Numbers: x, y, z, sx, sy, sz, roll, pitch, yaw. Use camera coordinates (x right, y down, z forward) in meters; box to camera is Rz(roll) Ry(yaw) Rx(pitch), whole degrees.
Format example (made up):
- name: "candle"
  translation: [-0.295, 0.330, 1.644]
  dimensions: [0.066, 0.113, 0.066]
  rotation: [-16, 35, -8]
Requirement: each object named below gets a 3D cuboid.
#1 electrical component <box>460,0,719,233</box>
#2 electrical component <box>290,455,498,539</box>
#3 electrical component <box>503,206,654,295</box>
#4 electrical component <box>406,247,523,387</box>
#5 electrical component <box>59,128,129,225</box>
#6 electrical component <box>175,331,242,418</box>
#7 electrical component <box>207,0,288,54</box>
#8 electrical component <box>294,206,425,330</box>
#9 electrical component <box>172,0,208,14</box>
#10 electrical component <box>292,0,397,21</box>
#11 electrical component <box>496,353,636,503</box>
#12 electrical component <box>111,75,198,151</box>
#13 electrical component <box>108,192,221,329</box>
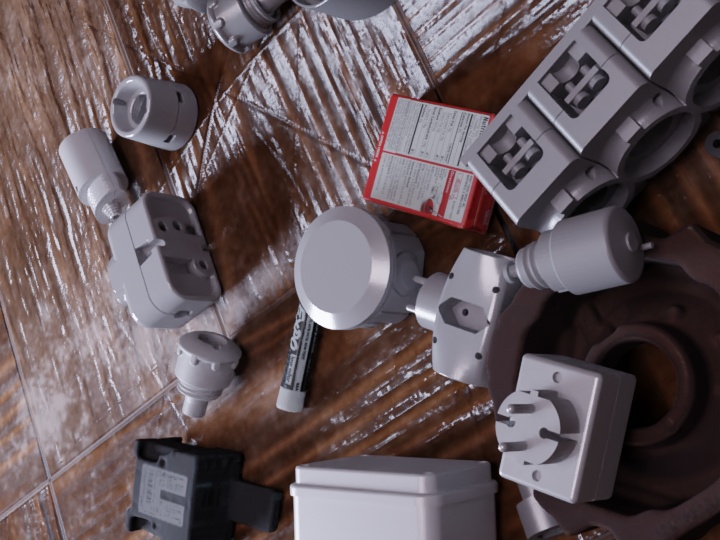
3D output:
- name: "electrical component"
  translation: [0.141, -0.087, 0.578]
  dimensions: [0.150, 0.089, 0.061]
  rotation: [-50, 58, 24]
- name: "electrical component"
  translation: [0.021, 0.147, 0.660]
  dimensions: [0.113, 0.078, 0.057]
  rotation: [-5, 85, 39]
- name: "electrical component"
  translation: [0.110, -0.007, 0.558]
  dimensions: [0.078, 0.040, 0.040]
  rotation: [-16, 76, 39]
- name: "electrical component"
  translation: [0.061, 0.024, 0.662]
  dimensions: [0.079, 0.043, 0.077]
  rotation: [19, 97, 39]
- name: "electrical component"
  translation: [-0.218, -0.075, 0.900]
  dimensions: [0.043, 0.043, 0.081]
  rotation: [-44, 61, 27]
- name: "electrical component"
  translation: [-0.117, 0.079, 0.802]
  dimensions: [0.048, 0.048, 0.062]
  rotation: [29, 111, 37]
- name: "electrical component"
  translation: [-0.079, -0.194, 0.800]
  dimensions: [0.062, 0.048, 0.048]
  rotation: [-27, 69, 27]
- name: "electrical component"
  translation: [0.000, 0.000, 0.709]
  dimensions: [0.080, 0.051, 0.080]
  rotation: [-5, 82, 39]
- name: "electrical component"
  translation: [-0.136, -0.228, 0.849]
  dimensions: [0.062, 0.048, 0.048]
  rotation: [17, 96, 45]
- name: "electrical component"
  translation: [-0.010, -0.225, 0.749]
  dimensions: [0.099, 0.064, 0.099]
  rotation: [2, 93, 52]
- name: "electrical component"
  translation: [0.094, 0.078, 0.537]
  dimensions: [0.047, 0.077, 0.065]
  rotation: [14, 94, 42]
- name: "electrical component"
  translation: [-0.166, -0.126, 0.860]
  dimensions: [0.055, 0.047, 0.055]
  rotation: [-5, 82, 39]
- name: "electrical component"
  translation: [-0.155, -0.004, 0.834]
  dimensions: [0.059, 0.054, 0.095]
  rotation: [-35, 65, 31]
